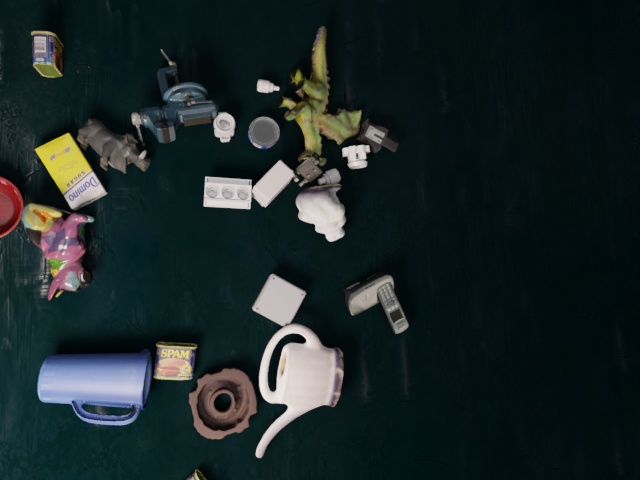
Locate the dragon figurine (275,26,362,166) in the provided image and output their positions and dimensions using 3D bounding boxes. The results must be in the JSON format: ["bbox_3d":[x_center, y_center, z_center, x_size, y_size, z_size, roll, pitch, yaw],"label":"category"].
[{"bbox_3d":[0.016,-0.388,1.484,0.241,0.122,0.414,30,79,-26],"label":"dragon figurine"}]

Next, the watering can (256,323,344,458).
[{"bbox_3d":[-0.053,0.396,1.351,0.224,0.104,0.348,8,88,-13],"label":"watering can"}]

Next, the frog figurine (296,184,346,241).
[{"bbox_3d":[0.004,-0.071,1.418,0.137,0.123,0.159,-5,95,19],"label":"frog figurine"}]
